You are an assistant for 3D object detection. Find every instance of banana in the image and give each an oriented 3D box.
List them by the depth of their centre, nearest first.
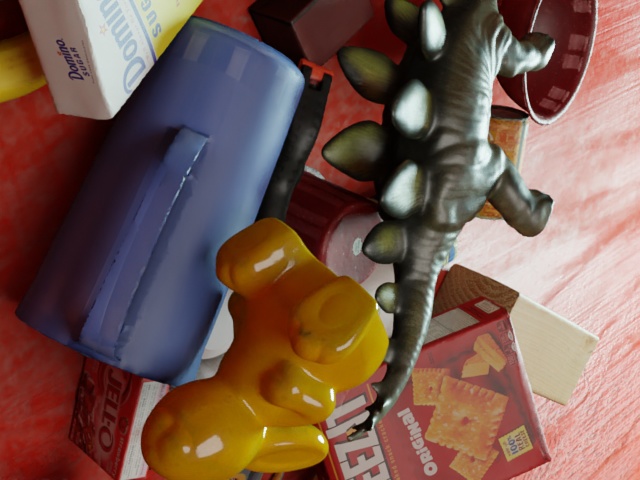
[{"bbox_3d":[-0.222,-0.113,0.649,0.197,0.037,0.070,-18,117,-39],"label":"banana"}]

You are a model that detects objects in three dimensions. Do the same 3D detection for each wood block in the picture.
[{"bbox_3d":[0.209,0.106,1.162,0.205,0.090,0.091,26,90,-49],"label":"wood block"}]

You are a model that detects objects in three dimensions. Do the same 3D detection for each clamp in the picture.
[{"bbox_3d":[-0.032,-0.049,0.806,0.039,0.120,0.171,15,109,-22],"label":"clamp"}]

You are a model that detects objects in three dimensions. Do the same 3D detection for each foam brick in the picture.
[{"bbox_3d":[-0.006,-0.177,0.828,0.078,0.053,0.051,-46,136,-18],"label":"foam brick"}]

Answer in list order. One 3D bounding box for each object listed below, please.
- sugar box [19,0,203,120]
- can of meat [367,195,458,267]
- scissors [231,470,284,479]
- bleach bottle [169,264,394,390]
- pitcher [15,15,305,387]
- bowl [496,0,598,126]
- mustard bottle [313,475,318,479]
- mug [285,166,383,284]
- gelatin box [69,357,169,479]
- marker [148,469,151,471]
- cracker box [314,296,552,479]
[{"bbox_3d":[-0.116,-0.164,0.666,0.093,0.048,0.176,82,23,-46],"label":"sugar box"},{"bbox_3d":[0.083,-0.007,1.002,0.083,0.058,0.102,-30,129,-35],"label":"can of meat"},{"bbox_3d":[-0.057,0.178,0.936,0.096,0.016,0.202,-16,140,-29],"label":"scissors"},{"bbox_3d":[-0.034,0.089,0.919,0.250,0.068,0.103,-26,140,-33],"label":"bleach bottle"},{"bbox_3d":[-0.103,-0.028,0.738,0.144,0.149,0.243,25,87,-47],"label":"pitcher"},{"bbox_3d":[0.209,-0.194,1.026,0.161,0.055,0.162,-30,128,-47],"label":"bowl"},{"bbox_3d":[0.048,0.216,1.075,0.096,0.058,0.191,25,90,-43],"label":"mustard bottle"},{"bbox_3d":[-0.006,0.001,0.894,0.117,0.082,0.093,-46,136,-20],"label":"mug"},{"bbox_3d":[-0.154,0.128,0.811,0.030,0.073,0.089,1,109,-45],"label":"gelatin box"},{"bbox_3d":[-0.127,0.159,0.847,0.020,0.020,0.121,-30,167,-33],"label":"marker"},{"bbox_3d":[0.095,0.170,1.006,0.213,0.072,0.164,-21,106,-13],"label":"cracker box"}]
